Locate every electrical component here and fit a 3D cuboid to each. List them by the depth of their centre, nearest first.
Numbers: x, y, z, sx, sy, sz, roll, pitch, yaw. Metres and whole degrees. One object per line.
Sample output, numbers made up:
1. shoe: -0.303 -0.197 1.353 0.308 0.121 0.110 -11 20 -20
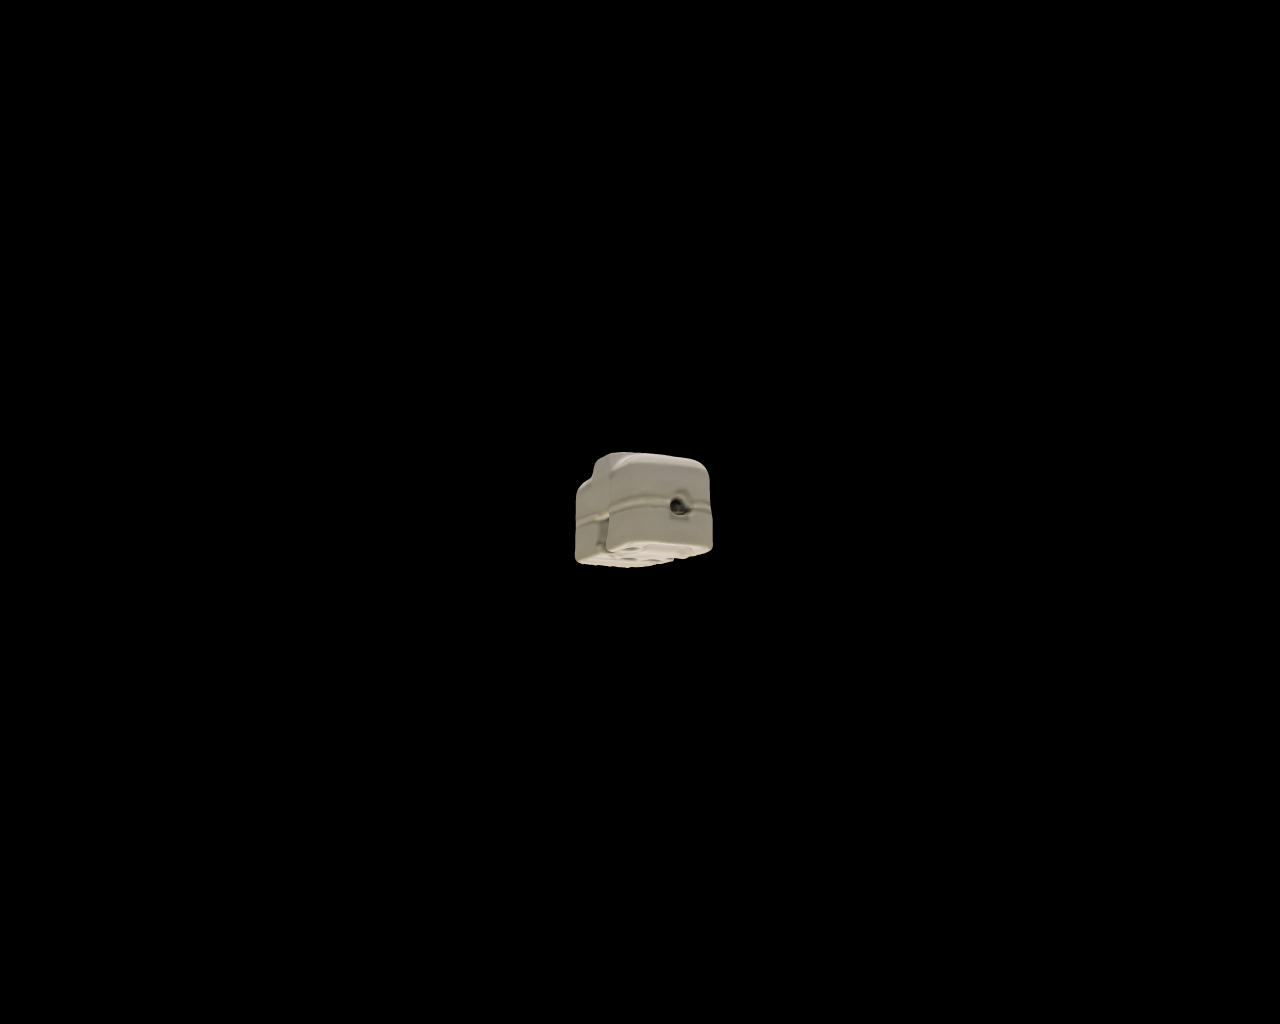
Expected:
1. electrical component: 0.001 -0.003 0.650 0.054 0.059 0.095 6 -13 -27
